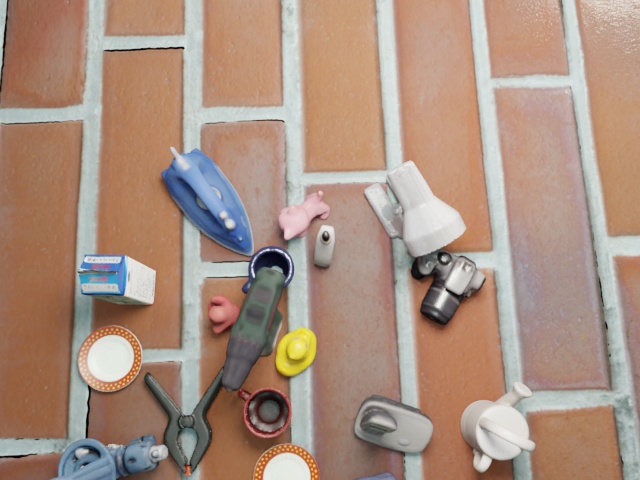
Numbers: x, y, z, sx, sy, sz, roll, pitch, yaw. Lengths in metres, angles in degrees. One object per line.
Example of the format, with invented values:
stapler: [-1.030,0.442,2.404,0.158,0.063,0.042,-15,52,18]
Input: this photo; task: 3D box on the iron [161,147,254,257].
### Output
iron: [-0.221,-0.080,1.169,0.119,0.141,0.258,-39,82,-8]

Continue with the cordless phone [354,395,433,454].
cordless phone: [0.143,0.351,1.069,0.147,0.185,0.094,14,79,2]

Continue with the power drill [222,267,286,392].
power drill: [-0.121,0.171,1.087,0.075,0.208,0.230,16,79,2]

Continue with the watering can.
watering can: [0.336,0.350,1.069,0.101,0.194,0.173,8,78,1]

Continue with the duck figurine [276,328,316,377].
duck figurine: [-0.048,0.223,1.141,0.077,0.086,0.105,33,80,5]

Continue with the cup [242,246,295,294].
cup: [-0.106,0.073,1.165,0.118,0.095,0.091,-39,82,-8]

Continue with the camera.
camera: [0.248,0.092,1.167,0.143,0.101,0.137,30,79,5]

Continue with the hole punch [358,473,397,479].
hole punch: [0.103,0.502,1.085,0.108,0.091,0.101,-13,79,-4]

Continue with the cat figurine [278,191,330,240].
cat figurine: [-0.038,-0.054,1.181,0.128,0.118,0.067,-43,82,-9]

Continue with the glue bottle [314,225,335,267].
glue bottle: [0.010,0.004,1.142,0.037,0.173,0.078,8,78,1]

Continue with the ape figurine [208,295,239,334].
ape figurine: [-0.199,0.150,1.149,0.076,0.092,0.078,16,79,2]

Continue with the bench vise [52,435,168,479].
bench vise: [-0.392,0.401,1.028,0.207,0.220,0.121,-32,81,-7]

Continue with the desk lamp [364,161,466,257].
desk lamp: [0.181,-0.061,1.139,0.118,0.213,0.203,-30,81,-7]
